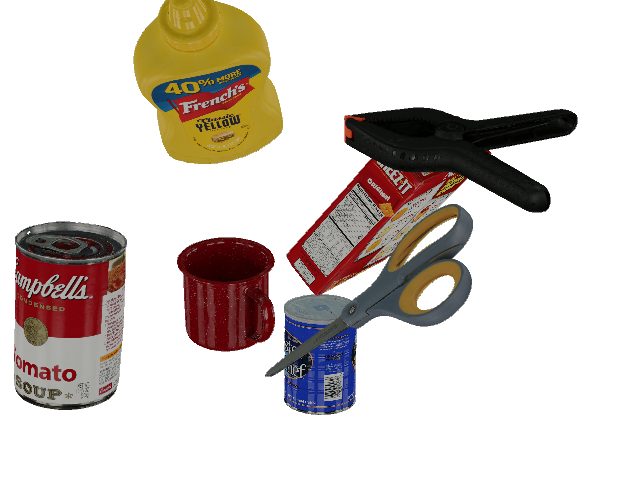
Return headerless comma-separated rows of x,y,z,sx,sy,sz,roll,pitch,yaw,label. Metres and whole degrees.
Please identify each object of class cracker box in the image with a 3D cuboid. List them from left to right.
0.077,-0.042,1.246,0.163,0.072,0.214,-25,-19,-51,cracker box

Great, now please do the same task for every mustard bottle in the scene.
-0.082,-0.121,0.769,0.096,0.058,0.191,-12,-21,-1,mustard bottle

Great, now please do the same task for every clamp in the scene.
0.126,-0.090,0.963,0.210,0.036,0.164,14,35,23,clamp

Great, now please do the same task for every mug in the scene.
-0.083,0.058,1.028,0.093,0.081,0.117,-22,36,-37,mug

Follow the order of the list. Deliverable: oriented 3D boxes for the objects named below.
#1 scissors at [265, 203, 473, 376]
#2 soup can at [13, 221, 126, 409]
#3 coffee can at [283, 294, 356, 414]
0.035,0.057,0.739,0.016,0.202,0.096,33,20,-30,scissors
-0.159,0.047,0.675,0.068,0.102,0.068,6,19,-2,soup can
0.000,0.157,1.489,0.103,0.140,0.103,1,17,0,coffee can
